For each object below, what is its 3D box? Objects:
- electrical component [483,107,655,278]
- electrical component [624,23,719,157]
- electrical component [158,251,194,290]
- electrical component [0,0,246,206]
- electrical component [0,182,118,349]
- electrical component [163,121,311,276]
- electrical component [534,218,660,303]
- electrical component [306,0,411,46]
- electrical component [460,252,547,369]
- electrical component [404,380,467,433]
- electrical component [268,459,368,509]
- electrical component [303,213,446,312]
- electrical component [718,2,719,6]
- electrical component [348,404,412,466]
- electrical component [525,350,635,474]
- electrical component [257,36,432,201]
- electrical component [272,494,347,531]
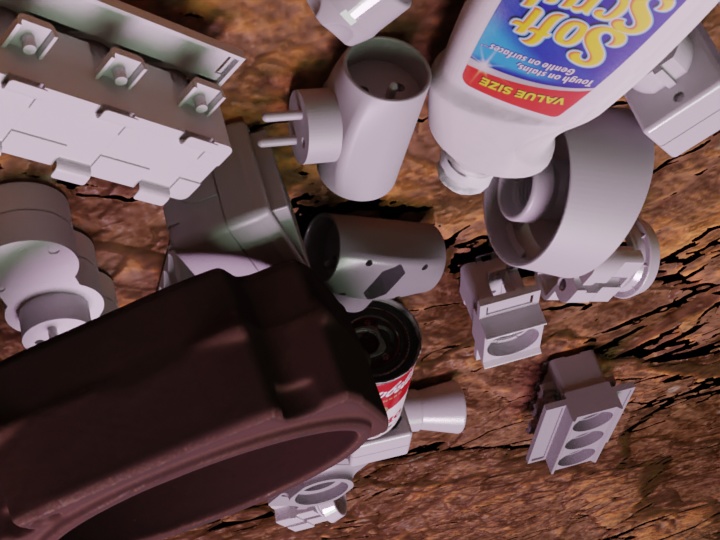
[{"bbox_3d":[0.114,-0.045,0.598,0.064,0.099,0.099,5,143,-23],"label":"electrical component"},{"bbox_3d":[0.151,-0.106,0.544,0.047,0.065,0.077,-34,146,26],"label":"electrical component"},{"bbox_3d":[-0.079,0.019,0.647,0.076,0.047,0.083,-3,147,-22],"label":"electrical component"},{"bbox_3d":[-0.117,-0.075,0.455,0.121,0.063,0.079,14,137,-43],"label":"electrical component"},{"bbox_3d":[-0.164,0.021,0.577,0.052,0.073,0.138,-16,150,-4],"label":"electrical component"},{"bbox_3d":[-0.061,-0.024,0.570,0.061,0.061,0.096,-21,150,5],"label":"electrical component"},{"bbox_3d":[0.162,-0.010,0.719,0.057,0.058,0.078,1,144,-25],"label":"electrical component"},{"bbox_3d":[0.008,-0.128,0.454,0.062,0.043,0.043,-34,147,23],"label":"electrical component"},{"bbox_3d":[0.096,0.026,0.735,0.042,0.063,0.081,-14,150,-5],"label":"electrical component"},{"bbox_3d":[0.049,0.114,0.882,0.065,0.044,0.044,-3,147,-16],"label":"electrical component"},{"bbox_3d":[-0.039,0.159,0.892,0.050,0.055,0.089,9,141,-38],"label":"electrical component"},{"bbox_3d":[0.000,0.000,0.661,0.077,0.043,0.079,4,144,-33],"label":"electrical component"},{"bbox_3d":[0.186,-0.145,0.511,0.074,0.052,0.138,-25,149,12],"label":"electrical component"},{"bbox_3d":[0.006,0.119,0.840,0.047,0.065,0.076,-11,149,-11],"label":"electrical component"},{"bbox_3d":[0.187,0.124,0.948,0.079,0.063,0.121,-14,150,-8],"label":"electrical component"},{"bbox_3d":[-0.011,-0.073,0.534,0.079,0.044,0.077,-7,148,-18],"label":"electrical component"},{"bbox_3d":[-0.045,0.212,0.988,0.055,0.048,0.066,-18,151,15],"label":"electrical component"}]
